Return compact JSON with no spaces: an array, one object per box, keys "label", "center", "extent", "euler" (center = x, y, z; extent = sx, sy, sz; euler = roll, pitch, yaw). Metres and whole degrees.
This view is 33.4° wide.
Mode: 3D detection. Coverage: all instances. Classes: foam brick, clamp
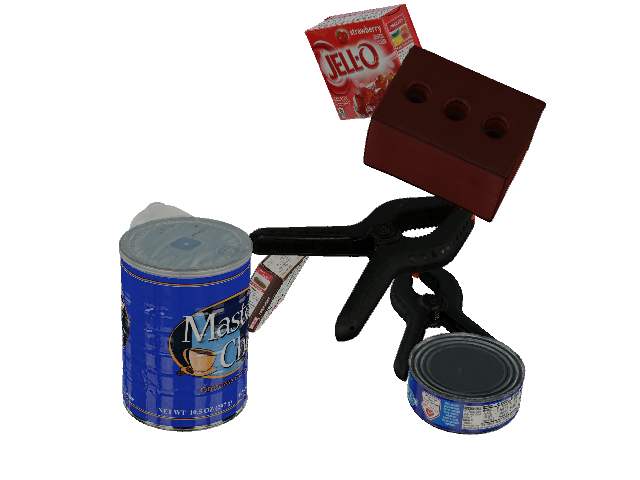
[{"label":"foam brick","center":[0.069,-0.056,0.559],"extent":[0.078,0.053,0.051],"euler":[25,-22,11]},{"label":"clamp","center":[0.059,0.012,0.958],"extent":[0.209,0.036,0.165],"euler":[-18,40,-18]},{"label":"clamp","center":[0.131,0.080,1.147],"extent":[0.120,0.171,0.039],"euler":[3,-44,-8]}]

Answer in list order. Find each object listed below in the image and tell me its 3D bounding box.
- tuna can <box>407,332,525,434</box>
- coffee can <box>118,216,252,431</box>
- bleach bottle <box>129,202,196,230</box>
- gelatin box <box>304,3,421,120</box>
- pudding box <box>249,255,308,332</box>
[{"label":"tuna can","center":[0.107,0.106,0.794],"extent":[0.086,0.034,0.086],"euler":[1,29,-1]},{"label":"coffee can","center":[-0.107,0.065,0.849],"extent":[0.103,0.140,0.103],"euler":[3,24,-1]},{"label":"bleach bottle","center":[-0.157,0.025,1.094],"extent":[0.102,0.068,0.251],"euler":[-4,27,-17]},{"label":"gelatin box","center":[0.036,-0.125,0.762],"extent":[0.030,0.073,0.089],"euler":[-36,24,-30]},{"label":"pudding box","center":[-0.057,0.049,1.273],"extent":[0.039,0.090,0.113],"euler":[32,28,4]}]
